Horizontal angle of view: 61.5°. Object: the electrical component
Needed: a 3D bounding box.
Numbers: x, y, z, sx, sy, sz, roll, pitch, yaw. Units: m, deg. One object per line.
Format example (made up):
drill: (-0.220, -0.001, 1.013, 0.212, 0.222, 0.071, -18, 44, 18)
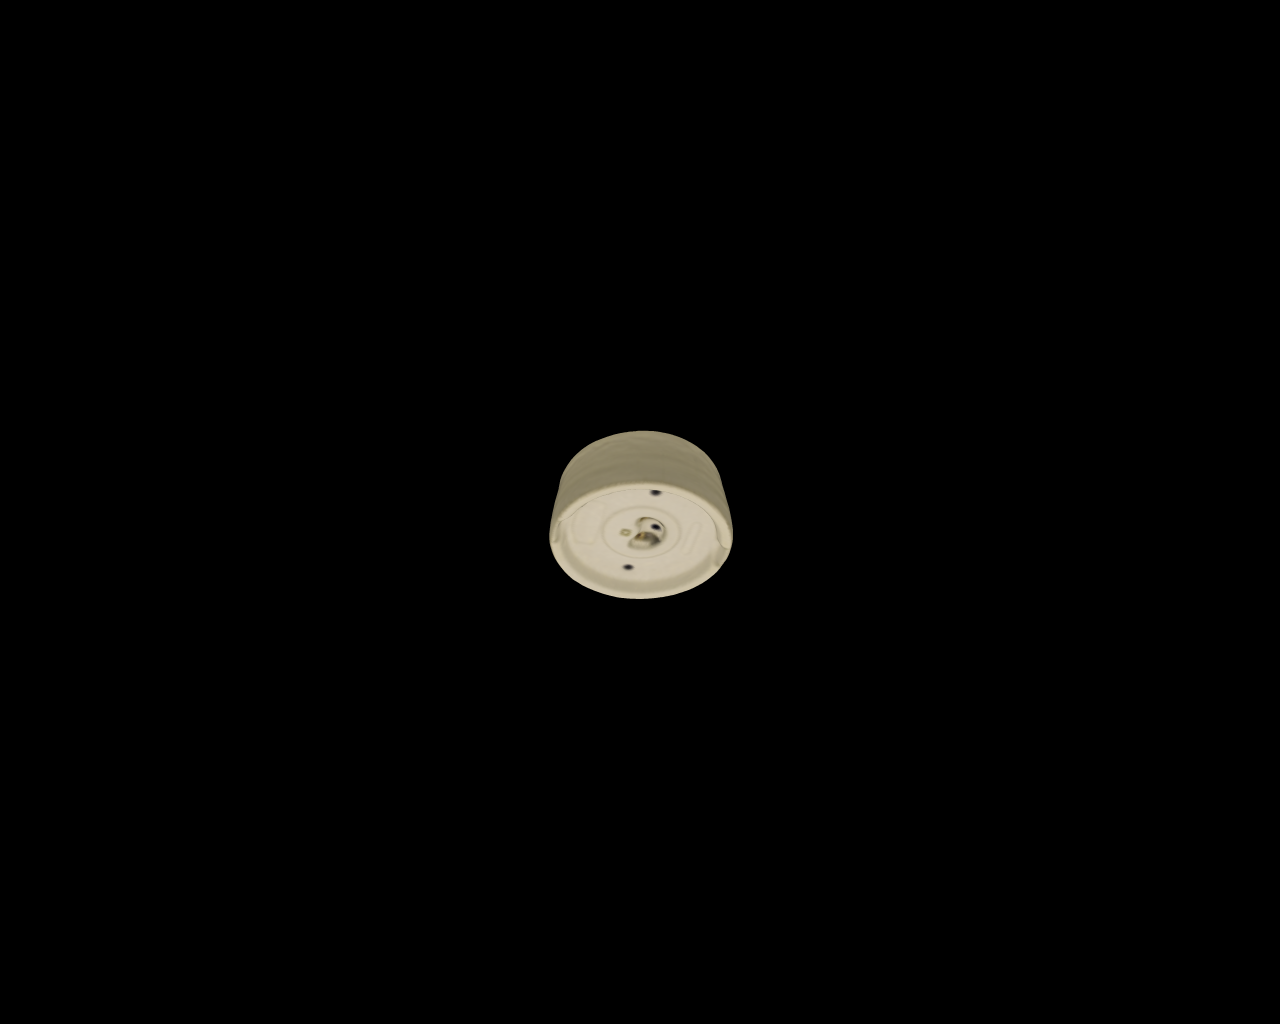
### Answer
electrical component: (0.001, -0.003, 0.650, 0.108, 0.060, 0.108, 0, -42, 0)
